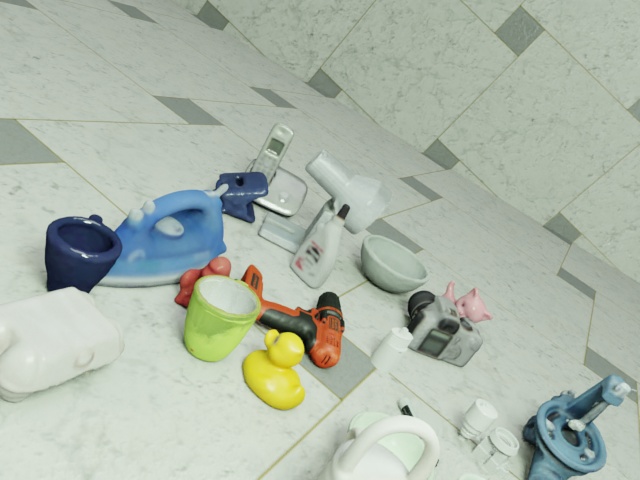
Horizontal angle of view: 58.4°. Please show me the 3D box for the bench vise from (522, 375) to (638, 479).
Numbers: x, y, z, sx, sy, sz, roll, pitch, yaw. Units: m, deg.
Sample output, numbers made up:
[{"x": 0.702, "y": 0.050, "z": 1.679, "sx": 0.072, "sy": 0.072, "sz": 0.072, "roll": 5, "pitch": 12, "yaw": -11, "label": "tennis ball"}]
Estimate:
[{"x": 0.407, "y": 0.279, "z": 0.927, "sx": 0.121, "sy": 0.219, "sz": 0.207, "roll": 28, "pitch": 23, "yaw": -5, "label": "bench vise"}]

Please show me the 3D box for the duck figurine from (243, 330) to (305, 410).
[{"x": -0.050, "y": 0.169, "z": 0.777, "sx": 0.078, "sy": 0.086, "sz": 0.104, "roll": 2, "pitch": 36, "yaw": -49, "label": "duck figurine"}]

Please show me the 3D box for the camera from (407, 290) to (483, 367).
[{"x": 0.235, "y": 0.157, "z": 1.125, "sx": 0.143, "sy": 0.100, "sz": 0.136, "roll": 23, "pitch": 24, "yaw": -18, "label": "camera"}]

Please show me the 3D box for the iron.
[{"x": -0.236, "y": -0.017, "z": 0.865, "sx": 0.118, "sy": 0.141, "sz": 0.259, "roll": 37, "pitch": 24, "yaw": 17, "label": "iron"}]

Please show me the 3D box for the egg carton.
[{"x": -0.293, "y": 0.111, "z": 0.624, "sx": 0.107, "sy": 0.069, "sz": 0.151, "roll": 38, "pitch": 24, "yaw": 17, "label": "egg carton"}]

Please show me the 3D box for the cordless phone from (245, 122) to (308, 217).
[{"x": -0.083, "y": -0.156, "z": 1.279, "sx": 0.148, "sy": 0.185, "sz": 0.094, "roll": 25, "pitch": 23, "yaw": -12, "label": "cordless phone"}]

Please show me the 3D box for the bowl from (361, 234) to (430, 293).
[{"x": 0.152, "y": 0.064, "z": 1.250, "sx": 0.168, "sy": 0.074, "sz": 0.167, "roll": 25, "pitch": 23, "yaw": -11, "label": "bowl"}]

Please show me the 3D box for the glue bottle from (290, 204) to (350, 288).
[{"x": 0.010, "y": 0.004, "z": 1.076, "sx": 0.078, "sy": 0.173, "sz": 0.037, "roll": 41, "pitch": 25, "yaw": 25, "label": "glue bottle"}]

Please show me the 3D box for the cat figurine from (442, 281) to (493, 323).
[{"x": 0.300, "y": 0.141, "z": 1.215, "sx": 0.067, "sy": 0.117, "sz": 0.127, "roll": 14, "pitch": 28, "yaw": -34, "label": "cat figurine"}]

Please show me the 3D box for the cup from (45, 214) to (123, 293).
[{"x": -0.314, "y": 0.024, "z": 0.746, "sx": 0.092, "sy": 0.095, "sz": 0.117, "roll": 22, "pitch": 24, "yaw": -20, "label": "cup"}]

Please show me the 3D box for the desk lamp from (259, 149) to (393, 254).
[{"x": 0.013, "y": -0.065, "z": 1.170, "sx": 0.203, "sy": 0.213, "sz": 0.118, "roll": 26, "pitch": 23, "yaw": -9, "label": "desk lamp"}]

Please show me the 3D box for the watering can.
[{"x": 0.053, "y": 0.258, "z": 0.578, "sx": 0.101, "sy": 0.194, "sz": 0.172, "roll": 12, "pitch": 29, "yaw": -37, "label": "watering can"}]

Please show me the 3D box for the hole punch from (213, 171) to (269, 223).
[{"x": -0.166, "y": -0.102, "z": 1.188, "sx": 0.101, "sy": 0.091, "sz": 0.108, "roll": 19, "pitch": 25, "yaw": -24, "label": "hole punch"}]

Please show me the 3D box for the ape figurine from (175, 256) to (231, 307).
[{"x": -0.163, "y": 0.063, "z": 0.853, "sx": 0.077, "sy": 0.092, "sz": 0.076, "roll": 43, "pitch": 26, "yaw": 28, "label": "ape figurine"}]
